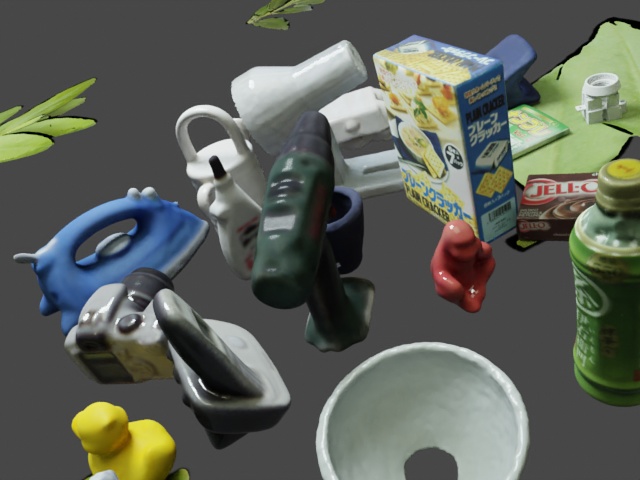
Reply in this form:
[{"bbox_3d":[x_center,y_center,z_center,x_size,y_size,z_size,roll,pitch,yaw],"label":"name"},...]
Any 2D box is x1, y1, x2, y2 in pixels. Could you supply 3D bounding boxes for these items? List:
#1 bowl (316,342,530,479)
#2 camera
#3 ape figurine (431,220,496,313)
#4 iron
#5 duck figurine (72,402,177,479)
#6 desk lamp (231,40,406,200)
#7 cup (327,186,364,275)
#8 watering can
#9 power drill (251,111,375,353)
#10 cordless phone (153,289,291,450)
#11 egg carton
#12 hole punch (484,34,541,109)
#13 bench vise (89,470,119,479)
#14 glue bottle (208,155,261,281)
[{"bbox_3d":[0.085,0.169,0.465,0.167,0.075,0.167,-13,37,10],"label":"bowl"},{"bbox_3d":[-0.215,0.090,0.686,0.143,0.101,0.137,-7,39,17],"label":"camera"},{"bbox_3d":[0.150,0.020,0.610,0.078,0.092,0.076,-28,37,-10],"label":"ape figurine"},{"bbox_3d":[-0.276,0.005,0.787,0.118,0.142,0.259,20,52,41],"label":"iron"},{"bbox_3d":[-0.196,0.195,0.556,0.104,0.086,0.078,5,44,30],"label":"duck figurine"},{"bbox_3d":[0.005,-0.161,0.804,0.203,0.214,0.118,-12,37,12],"label":"desk lamp"},{"bbox_3d":[0.006,0.002,0.696,0.118,0.095,0.091,-30,38,-12],"label":"cup"},{"bbox_3d":[-0.138,-0.108,0.821,0.101,0.194,0.172,-18,37,3],"label":"watering can"},{"bbox_3d":[-0.004,0.005,0.603,0.075,0.209,0.229,-6,39,18],"label":"power drill"},{"bbox_3d":[-0.111,0.097,0.555,0.094,0.185,0.147,-31,38,-14],"label":"cordless phone"},{"bbox_3d":[0.051,-0.195,0.947,0.150,0.069,0.107,-15,37,7],"label":"egg carton"},{"bbox_3d":[0.284,-0.260,0.901,0.101,0.091,0.108,-17,37,5],"label":"hole punch"},{"bbox_3d":[-0.044,0.222,0.337,0.206,0.220,0.122,6,44,31],"label":"bench vise"},{"bbox_3d":[-0.104,-0.033,0.727,0.078,0.173,0.037,-41,41,-25],"label":"glue bottle"}]
